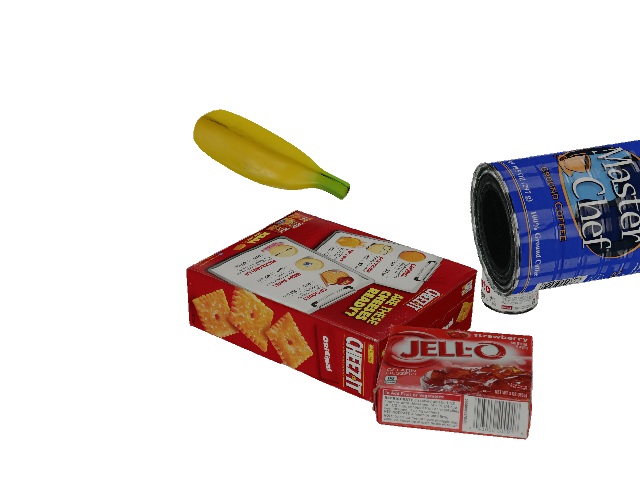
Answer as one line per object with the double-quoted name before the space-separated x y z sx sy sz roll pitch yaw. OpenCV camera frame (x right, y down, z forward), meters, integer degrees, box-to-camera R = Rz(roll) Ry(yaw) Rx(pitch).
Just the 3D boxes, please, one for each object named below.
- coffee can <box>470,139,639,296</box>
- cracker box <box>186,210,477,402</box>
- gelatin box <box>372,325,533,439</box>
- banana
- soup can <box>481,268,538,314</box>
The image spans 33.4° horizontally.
"coffee can" 0.196 -0.019 0.808 0.140 0.103 0.103 -9 1 -8
"cracker box" 0.010 0.054 0.979 0.214 0.072 0.163 19 32 33
"gelatin box" 0.080 0.081 0.631 0.089 0.030 0.073 4 25 10
"banana" -0.056 -0.066 0.777 0.069 0.037 0.198 37 -3 -34
"soup can" 0.219 0.024 1.216 0.068 0.102 0.068 -2 29 1
